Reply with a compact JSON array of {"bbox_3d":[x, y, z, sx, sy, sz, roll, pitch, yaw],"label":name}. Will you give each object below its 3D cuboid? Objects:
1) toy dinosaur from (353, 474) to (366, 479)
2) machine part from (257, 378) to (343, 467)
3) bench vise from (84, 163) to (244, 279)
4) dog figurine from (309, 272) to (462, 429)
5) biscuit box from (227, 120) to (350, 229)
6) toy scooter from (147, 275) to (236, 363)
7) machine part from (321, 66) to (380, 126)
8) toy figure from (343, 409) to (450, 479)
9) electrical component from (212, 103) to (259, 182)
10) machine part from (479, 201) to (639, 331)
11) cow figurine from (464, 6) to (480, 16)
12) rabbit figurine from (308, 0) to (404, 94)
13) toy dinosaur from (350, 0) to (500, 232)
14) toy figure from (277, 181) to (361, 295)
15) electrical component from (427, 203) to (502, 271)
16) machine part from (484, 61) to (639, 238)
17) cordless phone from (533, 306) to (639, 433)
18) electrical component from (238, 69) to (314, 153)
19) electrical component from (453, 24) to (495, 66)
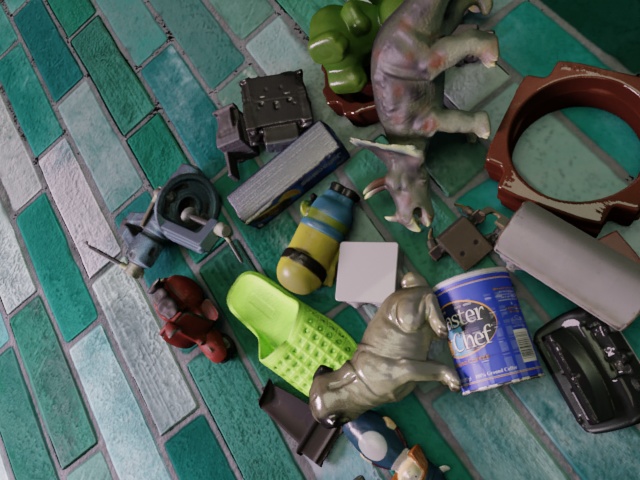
[{"bbox_3d":[0.093,0.409,0.638,0.472,0.105,0.198,14,93,26],"label":"toy dinosaur"},{"bbox_3d":[-0.035,0.261,0.786,0.139,0.039,0.084,34,96,24],"label":"machine part"},{"bbox_3d":[-0.235,-0.021,0.886,0.241,0.128,0.223,19,64,43],"label":"bench vise"},{"bbox_3d":[0.067,0.143,0.703,0.191,0.121,0.172,-12,70,1],"label":"dog figurine"},{"bbox_3d":[-0.050,-0.103,0.874,0.203,0.059,0.063,-38,73,9],"label":"biscuit box"},{"bbox_3d":[-0.216,0.118,0.843,0.075,0.135,0.184,-47,63,6],"label":"toy scooter"},{"bbox_3d":[0.087,-0.269,0.870,0.180,0.056,0.179,-6,73,21],"label":"machine part"},{"bbox_3d":[0.101,0.288,0.716,0.155,0.058,0.064,35,130,24],"label":"toy figure"},{"bbox_3d":[-0.143,-0.165,0.923,0.048,0.074,0.119,-20,66,17],"label":"electrical component"},{"bbox_3d":[0.298,0.027,0.633,0.243,0.079,0.079,36,91,24],"label":"machine part"},{"bbox_3d":[0.180,-0.382,0.852,0.167,0.098,0.068,22,79,7],"label":"cow figurine"},{"bbox_3d":[0.083,-0.313,0.796,0.170,0.121,0.159,-10,55,23],"label":"rabbit figurine"},{"bbox_3d":[0.131,-0.219,0.720,0.192,0.131,0.404,-3,118,4],"label":"toy dinosaur"},{"bbox_3d":[-0.005,-0.004,0.816,0.082,0.089,0.180,28,90,34],"label":"toy figure"},{"bbox_3d":[0.201,-0.004,0.761,0.078,0.045,0.102,41,97,-3],"label":"electrical component"},{"bbox_3d":[0.340,-0.118,0.712,0.202,0.087,0.201,24,85,27],"label":"machine part"},{"bbox_3d":[0.373,0.136,0.645,0.184,0.088,0.146,-24,68,3],"label":"cordless phone"},{"bbox_3d":[-0.071,-0.211,0.898,0.115,0.058,0.134,-13,70,-2],"label":"electrical component"},{"bbox_3d":[0.224,-0.305,0.842,0.094,0.021,0.063,9,80,23],"label":"electrical component"}]
